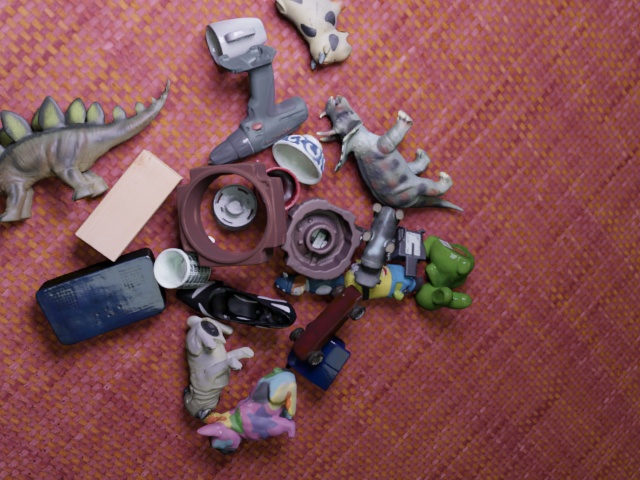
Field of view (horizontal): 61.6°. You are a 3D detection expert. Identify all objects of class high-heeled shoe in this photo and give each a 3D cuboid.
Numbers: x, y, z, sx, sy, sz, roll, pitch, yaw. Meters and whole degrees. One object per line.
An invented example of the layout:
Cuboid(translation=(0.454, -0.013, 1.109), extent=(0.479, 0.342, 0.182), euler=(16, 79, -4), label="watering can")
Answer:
Cuboid(translation=(-0.176, 0.146, 1.134), extent=(0.249, 0.145, 0.086), euler=(6, 98, -18), label="high-heeled shoe")

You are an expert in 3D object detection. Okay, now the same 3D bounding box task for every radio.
Cuboid(translation=(-0.437, 0.115, 1.099), extent=(0.230, 0.073, 0.131), euler=(-19, 106, -9), label="radio")

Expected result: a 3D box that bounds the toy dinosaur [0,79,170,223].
Cuboid(translation=(-0.486, -0.166, 1.016), extent=(0.471, 0.105, 0.198), euler=(-23, 102, -14), label="toy dinosaur")

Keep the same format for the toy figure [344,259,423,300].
Cuboid(translation=(0.144, 0.099, 1.246), extent=(0.180, 0.082, 0.089), euler=(5, 99, -18), label="toy figure")

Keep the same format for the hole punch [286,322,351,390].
Cuboid(translation=(-0.002, 0.268, 1.237), extent=(0.116, 0.092, 0.142), euler=(33, 95, -15), label="hole punch")

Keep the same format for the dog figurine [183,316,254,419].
Cuboid(translation=(-0.264, 0.278, 1.171), extent=(0.172, 0.121, 0.190), euler=(47, 106, 14), label="dog figurine")

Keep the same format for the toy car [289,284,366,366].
Cuboid(translation=(0.019, 0.185, 1.187), extent=(0.202, 0.089, 0.053), euler=(-48, 143, 2), label="toy car")

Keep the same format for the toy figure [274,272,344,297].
Cuboid(translation=(-0.024, 0.097, 1.209), extent=(0.154, 0.058, 0.064), euler=(-6, 113, -15), label="toy figure")

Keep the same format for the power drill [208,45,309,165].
Cuboid(translation=(-0.138, -0.265, 1.068), extent=(0.232, 0.086, 0.207), euler=(-26, 130, -15), label="power drill")

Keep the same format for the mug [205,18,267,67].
Cuboid(translation=(-0.159, -0.401, 1.058), extent=(0.107, 0.110, 0.080), euler=(-28, 101, -21), label="mug")

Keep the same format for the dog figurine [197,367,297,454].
Cuboid(translation=(-0.164, 0.384, 1.207), extent=(0.219, 0.108, 0.191), euler=(-1, 102, -12), label="dog figurine")

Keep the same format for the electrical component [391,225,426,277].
Cuboid(translation=(0.206, 0.030, 1.242), extent=(0.075, 0.048, 0.119), euler=(7, 73, -17), label="electrical component")

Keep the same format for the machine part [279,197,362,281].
Cuboid(translation=(-0.002, -0.003, 1.140), extent=(0.179, 0.056, 0.179), euler=(-3, 103, -15), label="machine part")

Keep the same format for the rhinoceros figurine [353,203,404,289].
Cuboid(translation=(0.123, 0.011, 1.170), extent=(0.073, 0.112, 0.190), euler=(18, 75, 2), label="rhinoceros figurine")

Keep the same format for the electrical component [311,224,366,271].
Cuboid(translation=(0.022, -0.008, 1.204), extent=(0.134, 0.058, 0.115), euler=(31, 90, -18), label="electrical component")

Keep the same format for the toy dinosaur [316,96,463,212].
Cuboid(translation=(0.158, -0.149, 1.188), extent=(0.192, 0.131, 0.404), euler=(-37, 112, 8), label="toy dinosaur")

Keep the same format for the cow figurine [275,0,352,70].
Cuboid(translation=(-0.010, -0.441, 1.098), extent=(0.194, 0.086, 0.127), euler=(40, 83, -21), label="cow figurine")

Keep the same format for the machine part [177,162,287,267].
Cuboid(translation=(-0.174, -0.049, 1.060), extent=(0.201, 0.087, 0.201), euler=(-3, 96, 12), label="machine part")

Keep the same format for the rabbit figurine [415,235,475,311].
Cuboid(translation=(0.294, 0.101, 1.263), extent=(0.121, 0.159, 0.170), euler=(15, 112, -27), label="rabbit figurine")

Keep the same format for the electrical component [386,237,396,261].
Cuboid(translation=(0.143, 0.000, 1.237), extent=(0.063, 0.021, 0.094), euler=(7, 94, 25), label="electrical component")
